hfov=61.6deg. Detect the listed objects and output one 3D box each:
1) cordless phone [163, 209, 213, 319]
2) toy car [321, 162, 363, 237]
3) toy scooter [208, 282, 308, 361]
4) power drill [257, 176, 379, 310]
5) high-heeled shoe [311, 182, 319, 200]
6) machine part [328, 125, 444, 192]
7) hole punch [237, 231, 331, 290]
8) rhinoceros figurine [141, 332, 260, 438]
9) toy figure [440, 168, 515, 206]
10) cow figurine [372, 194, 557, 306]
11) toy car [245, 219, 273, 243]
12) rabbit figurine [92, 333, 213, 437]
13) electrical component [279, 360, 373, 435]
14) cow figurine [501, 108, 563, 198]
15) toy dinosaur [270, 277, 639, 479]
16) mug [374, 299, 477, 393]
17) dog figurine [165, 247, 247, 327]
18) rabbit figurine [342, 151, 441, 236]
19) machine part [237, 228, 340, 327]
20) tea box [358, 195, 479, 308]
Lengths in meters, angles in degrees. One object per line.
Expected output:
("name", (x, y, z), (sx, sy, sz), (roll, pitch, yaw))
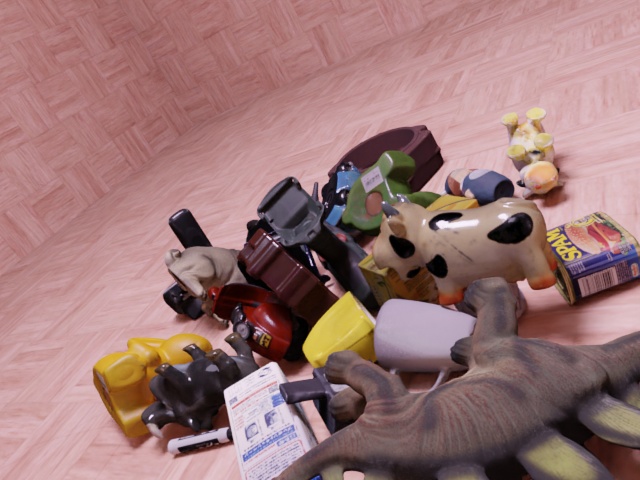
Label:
("cordless phone", (-0.256, 0.045, 1.026), (0.146, 0.184, 0.089), (-38, 29, -19))
("toy car", (0.057, -0.060, 0.975), (0.109, 0.103, 0.162), (-52, 21, 41))
("toy scooter", (-0.097, 0.110, 0.784), (0.075, 0.135, 0.184), (-67, 18, 10))
("power drill", (-0.002, -0.002, 0.784), (0.086, 0.207, 0.232), (-42, 49, -1))
("high-heeled shoe", (-0.065, -0.031, 1.141), (0.249, 0.086, 0.145), (-28, 48, 52))
("machine part", (0.130, -0.150, 1.099), (0.201, 0.087, 0.201), (2, 40, 49))
("hole punch", (-0.066, 0.041, 0.902), (0.142, 0.115, 0.092), (-23, 22, 6))
("rhinoceros figurine", (-0.160, 0.197, 0.712), (0.190, 0.112, 0.073), (-26, 7, 21))
("toy figure", (0.253, -0.090, 0.882), (0.064, 0.057, 0.155), (4, 11, -22))
("cow figurine", (0.145, 0.001, 0.588), (0.195, 0.127, 0.085), (-13, 7, 32))
("toy car", (-0.093, -0.022, 1.063), (0.202, 0.056, 0.073), (-34, 53, 49))
("rabbit figurine", (-0.252, 0.203, 0.834), (0.173, 0.121, 0.162), (-27, 10, -29))
("electrical component", (0.018, 0.171, 0.574), (0.119, 0.047, 0.075), (-7, 17, -21))
("cow figurine", (0.328, -0.118, 0.826), (0.068, 0.098, 0.167), (-12, 47, 22))
("toy dinosaur", (0.166, 0.135, 0.443), (0.471, 0.104, 0.199), (-24, 41, -5))
("mug", (0.121, 0.118, 0.592), (0.107, 0.080, 0.109), (-4, 55, 35))
("dog figurine", (-0.161, 0.034, 0.967), (0.190, 0.172, 0.121), (-46, 39, -18))
("rabbit figurine", (0.128, -0.037, 0.841), (0.159, 0.170, 0.121), (-44, 56, 32))
("machine part", (-0.036, 0.061, 0.757), (0.056, 0.179, 0.179), (-49, 26, -3))
("tea box", (0.146, 0.026, 0.717), (0.170, 0.098, 0.068), (-36, 25, -18))
